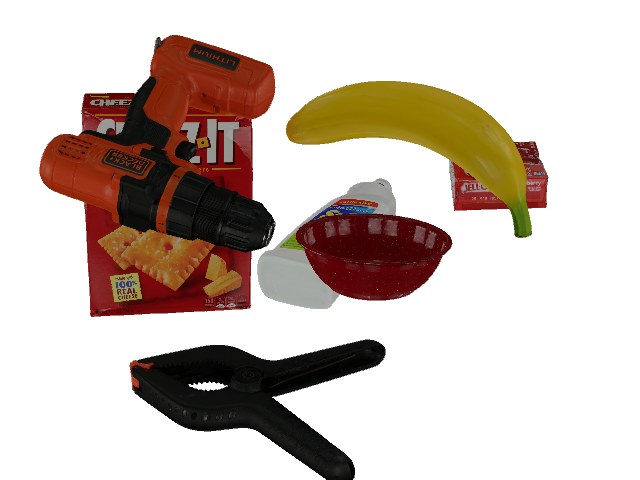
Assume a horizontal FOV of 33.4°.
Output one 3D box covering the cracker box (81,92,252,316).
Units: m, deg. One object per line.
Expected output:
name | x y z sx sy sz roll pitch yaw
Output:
cracker box | -0.150 -0.034 1.057 0.164 0.214 0.072 -1 21 -9

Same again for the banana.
banana | 0.057 -0.068 0.686 0.198 0.070 0.037 27 13 35

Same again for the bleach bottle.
bleach bottle | 0.022 -0.010 1.340 0.103 0.068 0.250 12 35 22

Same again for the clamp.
clamp | -0.051 0.119 0.875 0.210 0.036 0.164 10 31 16

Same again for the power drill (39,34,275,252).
power drill | -0.101 -0.079 0.843 0.184 0.057 0.187 20 45 6

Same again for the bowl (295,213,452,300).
bowl | 0.054 0.021 1.105 0.162 0.055 0.162 1 18 -1

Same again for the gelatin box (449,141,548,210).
gelatin box | 0.143 -0.054 0.869 0.073 0.030 0.089 0 24 5
